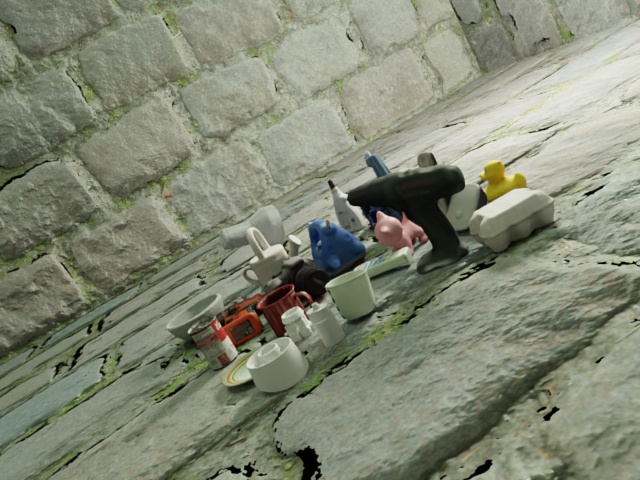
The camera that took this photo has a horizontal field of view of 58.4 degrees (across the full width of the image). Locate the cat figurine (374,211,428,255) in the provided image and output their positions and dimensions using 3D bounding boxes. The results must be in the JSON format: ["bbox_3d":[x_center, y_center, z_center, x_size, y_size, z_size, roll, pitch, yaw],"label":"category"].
[{"bbox_3d":[0.171,-0.021,1.284,0.067,0.118,0.128,-14,19,49],"label":"cat figurine"}]

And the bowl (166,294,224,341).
[{"bbox_3d":[-0.320,0.218,1.528,0.167,0.075,0.167,-28,13,7],"label":"bowl"}]

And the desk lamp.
[{"bbox_3d":[-0.173,0.033,1.610,0.203,0.214,0.117,-34,14,-20],"label":"desk lamp"}]

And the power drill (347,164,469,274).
[{"bbox_3d":[0.190,-0.045,1.126,0.229,0.208,0.076,-23,14,25],"label":"power drill"}]

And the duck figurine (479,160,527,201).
[{"bbox_3d":[0.411,-0.143,1.308,0.078,0.086,0.104,-39,16,-36],"label":"duck figurine"}]

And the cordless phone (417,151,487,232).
[{"bbox_3d":[0.278,-0.109,1.238,0.094,0.185,0.147,-35,14,-24],"label":"cordless phone"}]

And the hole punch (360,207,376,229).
[{"bbox_3d":[0.170,-0.093,1.631,0.108,0.091,0.101,-28,13,6],"label":"hole punch"}]

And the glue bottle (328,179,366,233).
[{"bbox_3d":[0.069,-0.104,1.708,0.078,0.173,0.037,-17,17,42],"label":"glue bottle"}]

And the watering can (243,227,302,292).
[{"bbox_3d":[-0.127,0.048,1.494,0.173,0.194,0.100,-31,13,-8],"label":"watering can"}]

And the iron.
[{"bbox_3d":[0.014,0.005,1.474,0.119,0.141,0.257,-33,13,-15],"label":"iron"}]

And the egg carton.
[{"bbox_3d":[0.355,-0.040,1.066,0.150,0.069,0.107,-30,13,-3],"label":"egg carton"}]

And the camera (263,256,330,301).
[{"bbox_3d":[-0.049,0.097,1.345,0.143,0.101,0.136,-35,14,-23],"label":"camera"}]

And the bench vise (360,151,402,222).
[{"bbox_3d":[0.193,-0.133,1.443,0.122,0.220,0.206,-36,14,-27],"label":"bench vise"}]
